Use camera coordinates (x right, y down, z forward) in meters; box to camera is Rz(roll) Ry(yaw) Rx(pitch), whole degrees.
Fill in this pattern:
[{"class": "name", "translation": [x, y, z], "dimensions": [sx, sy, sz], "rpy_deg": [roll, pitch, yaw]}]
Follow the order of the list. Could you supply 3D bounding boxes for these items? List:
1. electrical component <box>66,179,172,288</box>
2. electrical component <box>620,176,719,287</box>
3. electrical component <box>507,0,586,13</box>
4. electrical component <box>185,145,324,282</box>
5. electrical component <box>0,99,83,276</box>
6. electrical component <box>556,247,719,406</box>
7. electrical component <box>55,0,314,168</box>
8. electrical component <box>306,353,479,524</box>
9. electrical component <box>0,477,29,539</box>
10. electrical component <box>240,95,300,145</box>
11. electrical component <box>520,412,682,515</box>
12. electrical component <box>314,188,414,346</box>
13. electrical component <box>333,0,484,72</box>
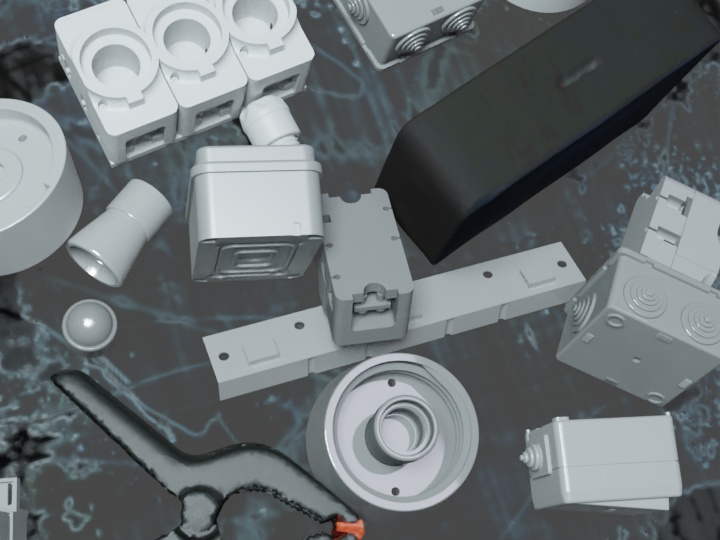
[{"class": "electrical component", "translation": [-0.153, -0.027, 0.698], "dimensions": [0.044, 0.044, 0.065], "rpy_deg": [35, 65, 1]}, {"class": "electrical component", "translation": [0.218, -0.010, 0.759], "dimensions": [0.056, 0.050, 0.089], "rpy_deg": [25, 70, -3]}, {"class": "electrical component", "translation": [0.145, -0.258, 0.815], "dimensions": [0.108, 0.060, 0.108], "rpy_deg": [3, 73, -10]}, {"class": "electrical component", "translation": [-0.068, -0.034, 0.678], "dimensions": [0.078, 0.113, 0.057], "rpy_deg": [-2, 76, -12]}, {"class": "electrical component", "translation": [-0.227, -0.047, 0.674], "dimensions": [0.108, 0.060, 0.108], "rpy_deg": [-3, 58, 5]}, {"class": "electrical component", "translation": [0.188, 0.041, 0.713], "dimensions": [0.100, 0.099, 0.048], "rpy_deg": [25, 57, -3]}, {"class": "electrical component", "translation": [-0.118, -0.146, 0.730], "dimensions": [0.150, 0.061, 0.089], "rpy_deg": [-25, 79, -17]}, {"class": "electrical component", "translation": [0.023, 0.104, 0.681], "dimensions": [0.108, 0.060, 0.108], "rpy_deg": [3, 73, -10]}, {"class": "electrical component", "translation": [-0.255, 0.158, 0.596], "dimensions": [0.121, 0.063, 0.078], "rpy_deg": [-5, 74, 1]}, {"class": "electrical component", "translation": [-0.056, -0.087, 0.739], "dimensions": [0.035, 0.035, 0.061], "rpy_deg": [-26, 82, -17]}, {"class": "electrical component", "translation": [0.151, 0.129, 0.697], "dimensions": [0.096, 0.061, 0.061], "rpy_deg": [-1, 74, -11]}, {"class": "electrical component", "translation": [0.000, 0.000, 0.700], "dimensions": [0.050, 0.055, 0.089], "rpy_deg": [-7, 51, -9]}, {"class": "electrical component", "translation": [0.032, -0.207, 0.785], "dimensions": [0.100, 0.048, 0.099], "rpy_deg": [-28, 81, -18]}]
